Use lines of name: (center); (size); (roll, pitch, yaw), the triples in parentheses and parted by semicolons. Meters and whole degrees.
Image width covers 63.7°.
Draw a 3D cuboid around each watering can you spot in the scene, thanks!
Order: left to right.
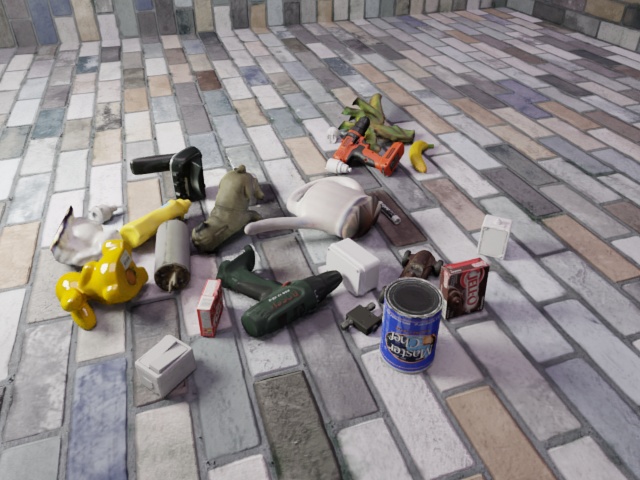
watering can: (0.004, -0.063, 1.251); (0.226, 0.101, 0.353); (24, 42, 30)

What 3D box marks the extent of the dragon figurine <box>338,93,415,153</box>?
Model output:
dragon figurine: (0.206, -0.386, 1.735); (0.244, 0.119, 0.418); (32, 46, 13)

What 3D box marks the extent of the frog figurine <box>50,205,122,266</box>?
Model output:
frog figurine: (-0.521, 0.011, 1.179); (0.158, 0.121, 0.140); (27, 16, -25)
